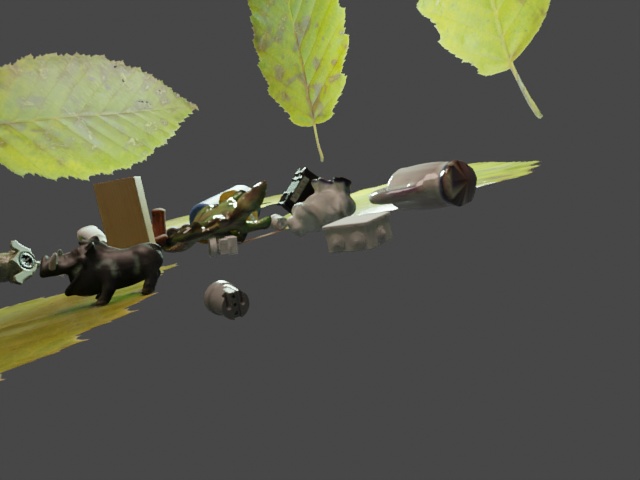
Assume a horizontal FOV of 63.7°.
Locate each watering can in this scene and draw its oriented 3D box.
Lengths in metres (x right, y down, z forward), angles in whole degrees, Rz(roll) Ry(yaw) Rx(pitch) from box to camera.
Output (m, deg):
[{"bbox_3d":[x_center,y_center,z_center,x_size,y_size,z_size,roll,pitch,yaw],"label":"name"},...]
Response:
[{"bbox_3d":[0.261,-0.131,1.205,0.223,0.103,0.351,-4,11,39],"label":"watering can"}]

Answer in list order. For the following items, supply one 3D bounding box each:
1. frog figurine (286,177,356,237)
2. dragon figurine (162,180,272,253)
[{"bbox_3d":[0.004,-0.060,1.189,0.138,0.162,0.120,17,-28,26],"label":"frog figurine"},{"bbox_3d":[-0.268,-0.028,1.175,0.407,0.122,0.244,-27,-3,21],"label":"dragon figurine"}]
